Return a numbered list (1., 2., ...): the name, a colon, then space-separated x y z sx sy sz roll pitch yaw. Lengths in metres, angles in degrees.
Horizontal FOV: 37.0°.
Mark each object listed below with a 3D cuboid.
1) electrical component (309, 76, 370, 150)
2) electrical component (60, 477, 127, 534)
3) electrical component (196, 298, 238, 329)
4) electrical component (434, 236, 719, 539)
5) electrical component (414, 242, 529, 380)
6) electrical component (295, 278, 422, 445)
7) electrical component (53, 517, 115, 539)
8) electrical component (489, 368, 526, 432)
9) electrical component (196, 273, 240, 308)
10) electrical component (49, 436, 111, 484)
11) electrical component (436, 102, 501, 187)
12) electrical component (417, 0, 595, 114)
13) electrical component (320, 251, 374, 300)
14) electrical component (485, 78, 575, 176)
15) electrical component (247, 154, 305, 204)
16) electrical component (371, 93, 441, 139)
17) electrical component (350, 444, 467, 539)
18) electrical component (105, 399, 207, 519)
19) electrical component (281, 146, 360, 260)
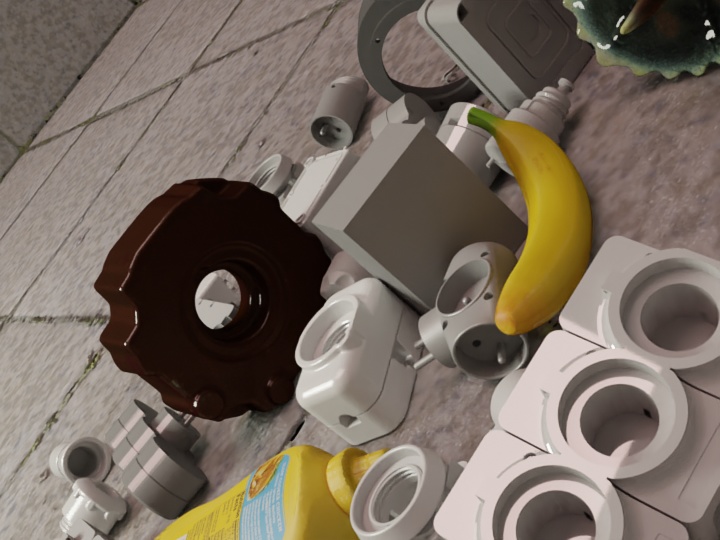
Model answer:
1. electrical component: -0.018 -0.160 1.052 0.043 0.043 0.081 -27 32 40
2. electrical component: -0.222 0.203 0.869 0.062 0.048 0.048 -57 25 0
3. electrical component: -0.112 0.062 0.872 0.050 0.056 0.089 -56 25 -15
4. electrical component: 0.110 0.069 0.441 0.089 0.061 0.150 25 73 33
5. electrical component: 0.062 0.032 0.639 0.079 0.044 0.077 -37 27 26
6. electrical component: -0.001 0.055 0.693 0.054 0.059 0.095 -28 32 39
7. electrical component: -0.182 0.235 0.733 0.089 0.062 0.150 -56 25 -15
8. electrical component: 0.091 0.072 0.534 0.077 0.043 0.079 -51 24 -4
9. electrical component: -0.143 0.036 0.979 0.063 0.042 0.081 -55 26 -18
10. electrical component: -0.257 0.173 0.974 0.065 0.044 0.044 -15 41 58
11. electrical component: 0.078 -0.085 0.771 0.055 0.055 0.047 4 61 60
12. electrical component: 0.107 -0.175 0.781 0.078 0.113 0.057 -54 28 -10
13. electrical component: 0.000 0.000 0.791 0.043 0.043 0.062 -20 36 48
14. electrical component: 0.120 -0.097 0.735 0.078 0.040 0.040 -53 25 -8
15. electrical component: -0.070 -0.070 0.992 0.058 0.057 0.078 -24 35 43
16. electrical component: 0.049 -0.094 0.834 0.074 0.052 0.138 -35 28 28
17. electrical component: 0.033 0.124 0.539 0.058 0.057 0.078 -29 31 37
18. electrical component: -0.150 0.132 0.839 0.073 0.052 0.138 -51 24 -4
19. electrical component: -0.021 -0.052 0.879 0.062 0.061 0.096 -8 46 56
